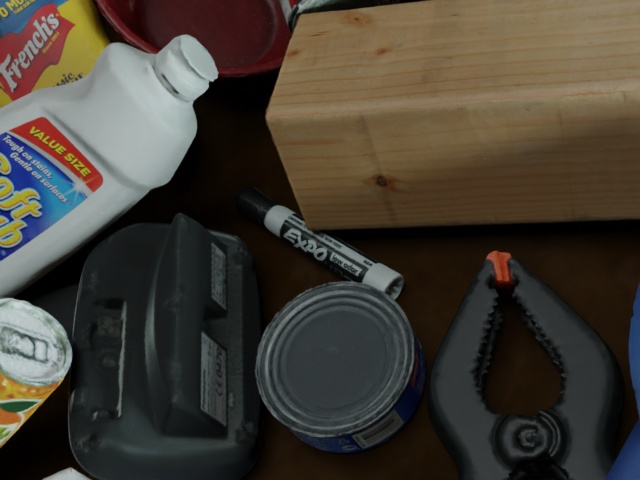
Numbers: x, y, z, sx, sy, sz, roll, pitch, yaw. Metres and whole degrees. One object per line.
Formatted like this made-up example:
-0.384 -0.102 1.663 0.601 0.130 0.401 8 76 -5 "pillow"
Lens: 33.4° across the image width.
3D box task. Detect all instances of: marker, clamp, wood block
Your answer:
-0.004 0.001 0.610 0.121 0.020 0.020 31 76 31 "marker"
0.092 0.105 0.504 0.164 0.036 0.210 -16 59 7 "clamp"
0.088 -0.068 0.561 0.206 0.091 0.090 -2 47 19 "wood block"

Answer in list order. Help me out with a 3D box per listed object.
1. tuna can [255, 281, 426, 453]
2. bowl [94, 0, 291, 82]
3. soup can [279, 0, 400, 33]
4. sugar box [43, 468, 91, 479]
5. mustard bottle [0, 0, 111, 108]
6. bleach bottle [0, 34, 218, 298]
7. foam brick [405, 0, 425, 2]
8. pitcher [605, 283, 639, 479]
0.012 0.067 0.558 0.086 0.033 0.086 -9 59 16 "tuna can"
-0.068 -0.157 0.679 0.162 0.055 0.162 5 64 -9 "bowl"
0.002 -0.173 0.630 0.068 0.068 0.102 -19 68 9 "soup can"
-0.127 0.209 0.506 0.093 0.048 0.176 -23 63 -2 "sugar box"
-0.172 -0.111 0.656 0.096 0.058 0.191 -39 90 2 "mustard bottle"
-0.162 -0.039 0.601 0.251 0.068 0.102 -33 87 25 "bleach bottle"
0.065 -0.185 0.669 0.051 0.053 0.078 -32 57 1 "foam brick"
0.182 0.072 0.408 0.149 0.145 0.242 31 69 25 "pitcher"
